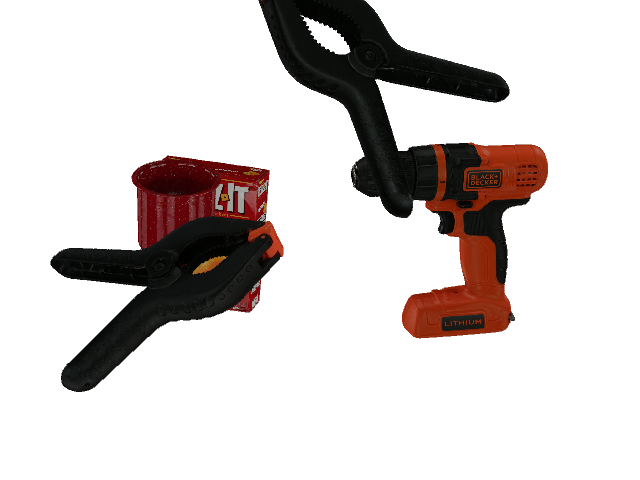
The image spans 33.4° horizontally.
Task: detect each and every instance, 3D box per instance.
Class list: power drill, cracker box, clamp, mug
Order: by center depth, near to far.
[{"bbox_3d":[-0.108,0.037,0.728,0.171,0.120,0.039,-16,-35,11],"label":"clamp"},{"bbox_3d":[0.031,-0.124,0.817,0.210,0.164,0.036,35,-32,-4],"label":"clamp"},{"bbox_3d":[0.118,-0.001,1.009,0.184,0.188,0.057,-3,25,-7],"label":"power drill"},{"bbox_3d":[-0.155,-0.036,1.140,0.093,0.081,0.117,-3,29,-14],"label":"mug"},{"bbox_3d":[-0.170,-0.008,1.604,0.164,0.214,0.072,8,19,9],"label":"cracker box"}]
